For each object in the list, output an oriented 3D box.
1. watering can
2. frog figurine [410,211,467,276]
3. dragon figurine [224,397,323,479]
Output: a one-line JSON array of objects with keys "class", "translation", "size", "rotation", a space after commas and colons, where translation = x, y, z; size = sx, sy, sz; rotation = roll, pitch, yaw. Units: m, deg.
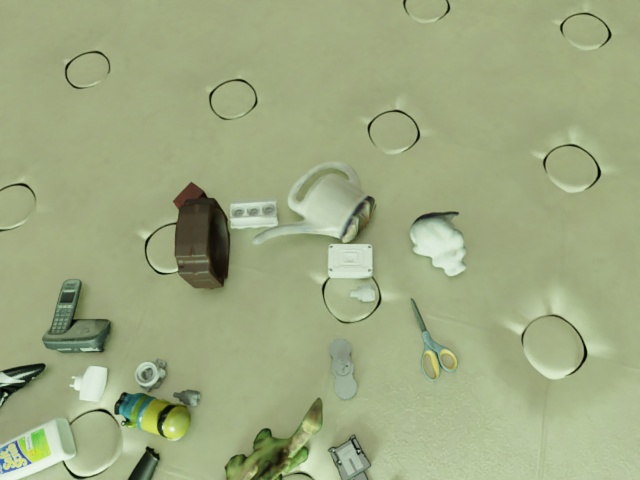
[{"class": "watering can", "translation": [0.004, -0.067, 1.340], "size": [0.226, 0.102, 0.353], "rotation": [32, 62, 15]}, {"class": "frog figurine", "translation": [0.298, 0.012, 1.296], "size": [0.136, 0.122, 0.161], "rotation": [-15, 73, 32]}, {"class": "dragon figurine", "translation": [-0.140, 0.484, 1.053], "size": [0.414, 0.239, 0.123], "rotation": [-42, 77, -15]}]
